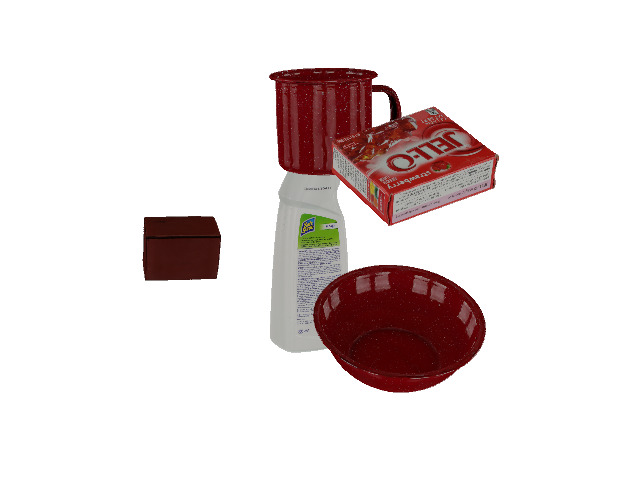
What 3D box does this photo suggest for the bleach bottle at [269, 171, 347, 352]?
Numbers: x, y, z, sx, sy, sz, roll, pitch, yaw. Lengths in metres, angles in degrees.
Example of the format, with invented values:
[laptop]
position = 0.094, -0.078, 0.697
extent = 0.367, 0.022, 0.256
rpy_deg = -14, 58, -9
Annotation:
[bleach bottle]
position = -0.007, 0.006, 1.295
extent = 0.102, 0.251, 0.068
rpy_deg = -6, 20, -31

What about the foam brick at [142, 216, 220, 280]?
[foam brick]
position = -0.147, 0.008, 1.124
extent = 0.078, 0.051, 0.053
rpy_deg = -1, 24, -12

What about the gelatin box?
[gelatin box]
position = 0.063, -0.052, 0.719
extent = 0.089, 0.030, 0.073
rpy_deg = -20, 43, -23

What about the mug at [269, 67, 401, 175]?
[mug]
position = 0.015, -0.104, 0.923
extent = 0.117, 0.081, 0.093
rpy_deg = -7, 16, -20

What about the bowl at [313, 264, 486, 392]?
[bowl]
position = 0.072, 0.092, 1.010
extent = 0.162, 0.055, 0.162
rpy_deg = 2, 37, -2
